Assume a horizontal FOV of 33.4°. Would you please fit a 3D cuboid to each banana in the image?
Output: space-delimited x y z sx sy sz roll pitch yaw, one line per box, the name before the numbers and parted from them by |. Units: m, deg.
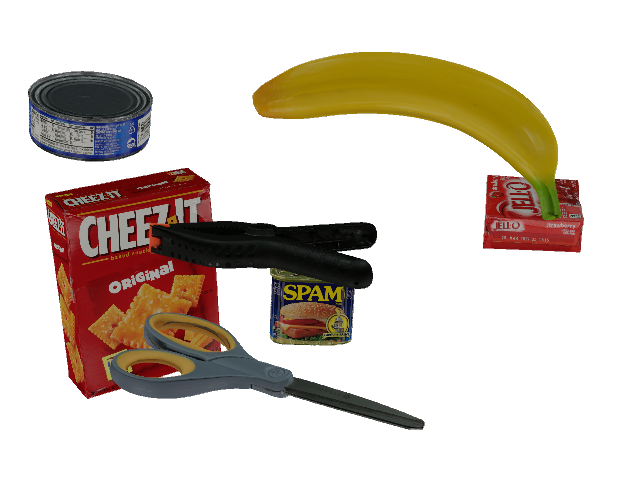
banana | 0.060 -0.078 0.636 0.198 0.069 0.037 20 -15 8

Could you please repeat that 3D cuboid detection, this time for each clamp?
clamp | -0.047 0.007 0.937 0.210 0.036 0.164 3 12 -3

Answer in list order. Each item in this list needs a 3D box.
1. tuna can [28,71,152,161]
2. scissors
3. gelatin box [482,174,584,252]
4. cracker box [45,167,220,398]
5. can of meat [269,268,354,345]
tuna can | -0.162 -0.088 0.754 0.086 0.034 0.086 6 29 -4
scissors | -0.045 0.090 0.650 0.202 0.016 0.096 22 31 34
gelatin box | 0.165 -0.022 0.830 0.073 0.030 0.089 4 24 9
cracker box | -0.195 0.044 1.145 0.163 0.214 0.072 -14 25 -28
can of meat | -0.010 0.075 1.249 0.102 0.084 0.057 2 15 -3
